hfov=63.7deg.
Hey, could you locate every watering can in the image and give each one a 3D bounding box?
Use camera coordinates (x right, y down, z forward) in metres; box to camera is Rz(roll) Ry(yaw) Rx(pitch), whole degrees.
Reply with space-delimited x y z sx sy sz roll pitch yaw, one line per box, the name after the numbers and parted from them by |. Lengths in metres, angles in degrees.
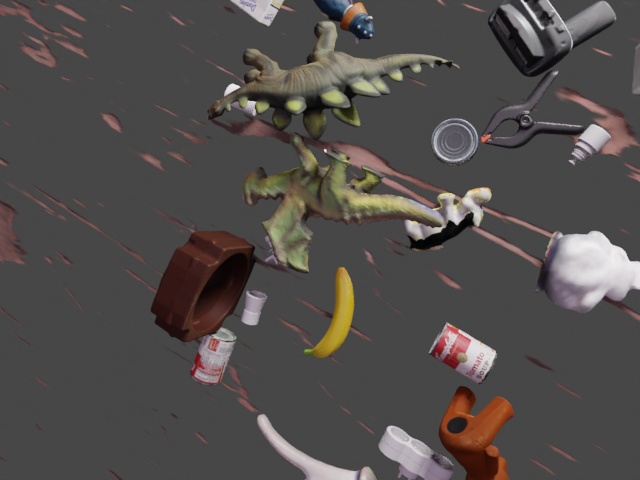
0.009 0.488 0.981 0.223 0.104 0.349 -19 85 15 | watering can

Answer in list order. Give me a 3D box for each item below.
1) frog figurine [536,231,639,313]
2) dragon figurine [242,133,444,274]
0.453 0.057 0.852 0.160 0.121 0.139 17 76 27 | frog figurine
0.003 -0.049 0.973 0.415 0.122 0.241 36 103 27 | dragon figurine
